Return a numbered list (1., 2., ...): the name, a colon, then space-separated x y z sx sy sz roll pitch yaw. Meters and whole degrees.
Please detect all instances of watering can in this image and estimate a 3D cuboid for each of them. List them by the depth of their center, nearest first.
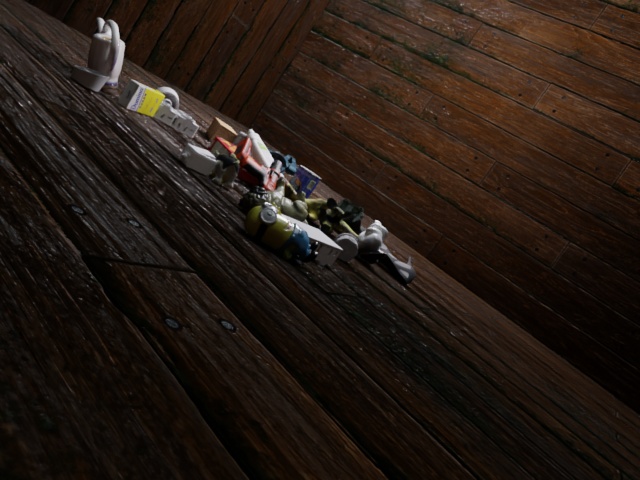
1. watering can: -0.736 -0.641 1.759 0.104 0.221 0.353 6 23 -34

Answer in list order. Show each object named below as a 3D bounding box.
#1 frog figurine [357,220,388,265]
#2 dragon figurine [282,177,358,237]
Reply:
1. frog figurine: 0.179 -0.007 1.815 0.123 0.163 0.134 5 -29 2
2. dragon figurine: 0.006 -0.097 1.925 0.405 0.122 0.245 39 -3 -29
